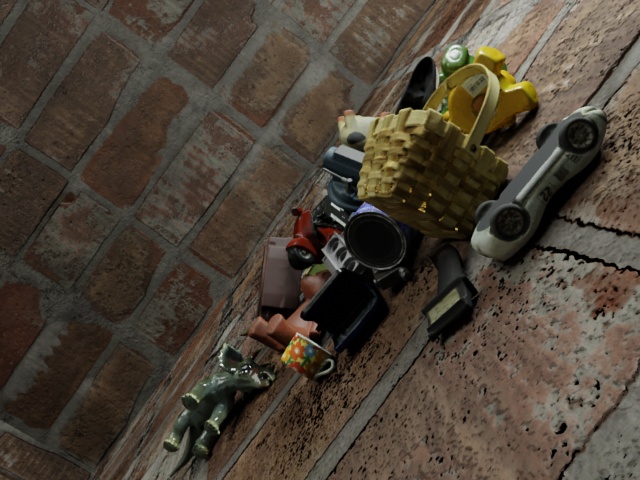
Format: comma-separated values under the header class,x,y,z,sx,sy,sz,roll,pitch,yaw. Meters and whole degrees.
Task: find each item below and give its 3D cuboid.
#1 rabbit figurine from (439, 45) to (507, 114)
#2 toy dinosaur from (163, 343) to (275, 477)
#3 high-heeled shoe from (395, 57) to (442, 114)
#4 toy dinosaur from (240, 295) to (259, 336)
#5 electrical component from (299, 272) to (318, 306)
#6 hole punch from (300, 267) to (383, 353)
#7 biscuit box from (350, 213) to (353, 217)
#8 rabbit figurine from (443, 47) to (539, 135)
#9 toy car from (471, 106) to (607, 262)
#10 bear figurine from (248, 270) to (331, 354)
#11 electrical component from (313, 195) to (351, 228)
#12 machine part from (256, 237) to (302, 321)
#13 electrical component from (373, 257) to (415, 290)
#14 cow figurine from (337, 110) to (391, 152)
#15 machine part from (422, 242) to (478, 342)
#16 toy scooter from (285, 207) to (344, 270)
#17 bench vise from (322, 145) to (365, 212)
class,x,y,z,sx,sy,sz,roll,pitch,yaw
rabbit figurine,0.253,-0.257,1.026,0.159,0.121,0.170,157,132,-78
toy dinosaur,-0.247,0.377,1.227,0.404,0.131,0.192,-52,-2,36
high-heeled shoe,0.146,-0.181,0.854,0.249,0.086,0.145,-63,-20,-44
toy dinosaur,-0.062,0.064,1.422,0.471,0.105,0.198,-52,6,-15
electrical component,-0.020,0.134,1.158,0.119,0.048,0.075,-51,10,7
hole punch,0.047,0.115,0.866,0.142,0.092,0.115,-54,-22,6
biscuit box,0.140,-0.089,1.119,0.202,0.059,0.063,-48,13,28
rabbit figurine,0.278,-0.224,0.886,0.162,0.122,0.173,-58,-8,36
toy car,0.244,-0.063,0.604,0.201,0.056,0.073,-52,5,5
bear figurine,-0.027,0.122,1.020,0.120,0.132,0.196,-15,45,59
electrical component,0.039,-0.041,1.265,0.058,0.115,0.134,-45,13,23
machine part,-0.093,0.105,1.197,0.201,0.087,0.201,115,162,-70
electrical component,0.113,0.053,0.840,0.063,0.021,0.094,-31,13,2
cow figurine,0.140,-0.239,1.293,0.085,0.195,0.127,174,96,-70
machine part,0.156,0.057,0.658,0.084,0.039,0.139,-58,9,31
toy scooter,-0.002,-0.003,1.092,0.075,0.184,0.135,-37,60,38
bench vise,0.107,-0.078,1.025,0.240,0.224,0.129,92,-161,-47
